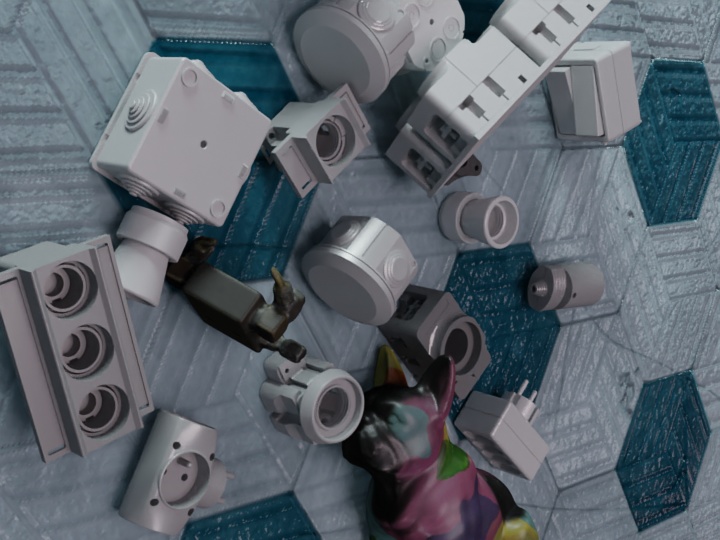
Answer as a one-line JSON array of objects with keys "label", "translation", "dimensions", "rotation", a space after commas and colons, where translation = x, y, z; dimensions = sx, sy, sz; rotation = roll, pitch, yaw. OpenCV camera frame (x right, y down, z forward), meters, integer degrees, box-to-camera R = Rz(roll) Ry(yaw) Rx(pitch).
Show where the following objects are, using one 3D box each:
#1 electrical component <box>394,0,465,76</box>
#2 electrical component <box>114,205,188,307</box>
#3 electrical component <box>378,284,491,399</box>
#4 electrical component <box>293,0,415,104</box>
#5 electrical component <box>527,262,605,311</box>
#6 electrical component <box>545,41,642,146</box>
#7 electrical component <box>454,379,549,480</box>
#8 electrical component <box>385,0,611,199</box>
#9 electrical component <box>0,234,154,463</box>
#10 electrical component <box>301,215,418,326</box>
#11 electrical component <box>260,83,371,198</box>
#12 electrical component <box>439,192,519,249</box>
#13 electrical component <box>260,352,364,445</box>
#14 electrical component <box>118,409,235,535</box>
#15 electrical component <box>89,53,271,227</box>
[{"label": "electrical component", "translation": [0.038, -0.192, 0.836], "dimensions": [0.080, 0.051, 0.080], "rotation": [-9, 104, -41]}, {"label": "electrical component", "translation": [-0.143, -0.009, 0.710], "dimensions": [0.045, 0.045, 0.055], "rotation": [32, 76, -41]}, {"label": "electrical component", "translation": [0.067, 0.061, 0.906], "dimensions": [0.050, 0.056, 0.089], "rotation": [-52, 127, -23]}, {"label": "electrical component", "translation": [-0.004, -0.166, 0.784], "dimensions": [0.051, 0.080, 0.080], "rotation": [-50, 127, -31]}, {"label": "electrical component", "translation": [0.190, 0.015, 1.017], "dimensions": [0.081, 0.043, 0.043], "rotation": [-4, 101, -42]}, {"label": "electrical component", "translation": [0.215, -0.157, 0.995], "dimensions": [0.061, 0.062, 0.096], "rotation": [-31, 117, -34]}, {"label": "electrical component", "translation": [0.141, 0.137, 0.993], "dimensions": [0.083, 0.047, 0.075], "rotation": [49, 66, -36]}, {"label": "electrical component", "translation": [0.106, -0.156, 0.857], "dimensions": [0.060, 0.105, 0.186], "rotation": [42, 64, 2]}, {"label": "electrical component", "translation": [-0.183, 0.046, 0.670], "dimensions": [0.079, 0.063, 0.121], "rotation": [-25, 114, -37]}, {"label": "electrical component", "translation": [0.000, 0.000, 0.819], "dimensions": [0.051, 0.080, 0.080], "rotation": [-53, 128, -29]}, {"label": "electrical component", "translation": [-0.035, -0.095, 0.779], "dimensions": [0.081, 0.064, 0.042], "rotation": [-48, 125, -26]}, {"label": "electrical component", "translation": [0.101, -0.043, 0.918], "dimensions": [0.045, 0.055, 0.045], "rotation": [-9, 104, -41]}, {"label": "electrical component", "translation": [-0.034, 0.100, 0.820], "dimensions": [0.058, 0.057, 0.078], "rotation": [-40, 122, -30]}, {"label": "electrical component", "translation": [-0.121, 0.146, 0.758], "dimensions": [0.079, 0.044, 0.077], "rotation": [28, 79, -42]}, {"label": "electrical component", "translation": [-0.117, -0.085, 0.717], "dimensions": [0.100, 0.048, 0.099], "rotation": [33, 76, -41]}]
